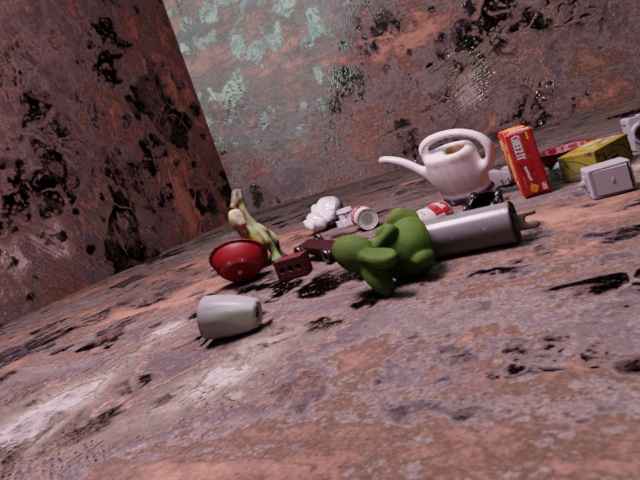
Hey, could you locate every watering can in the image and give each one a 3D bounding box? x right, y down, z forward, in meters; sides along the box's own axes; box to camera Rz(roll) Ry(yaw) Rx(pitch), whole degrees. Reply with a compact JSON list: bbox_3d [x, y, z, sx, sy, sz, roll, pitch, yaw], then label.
[{"bbox_3d":[0.346,-0.198,1.466,0.345,0.221,0.106,-11,29,45],"label":"watering can"}]

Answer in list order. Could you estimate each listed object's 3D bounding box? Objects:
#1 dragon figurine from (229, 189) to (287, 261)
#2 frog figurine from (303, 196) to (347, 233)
[{"bbox_3d":[-0.199,-0.045,1.570,0.122,0.242,0.413,-19,7,5],"label":"dragon figurine"},{"bbox_3d":[0.006,-0.093,1.850,0.160,0.121,0.139,-11,23,-29],"label":"frog figurine"}]
